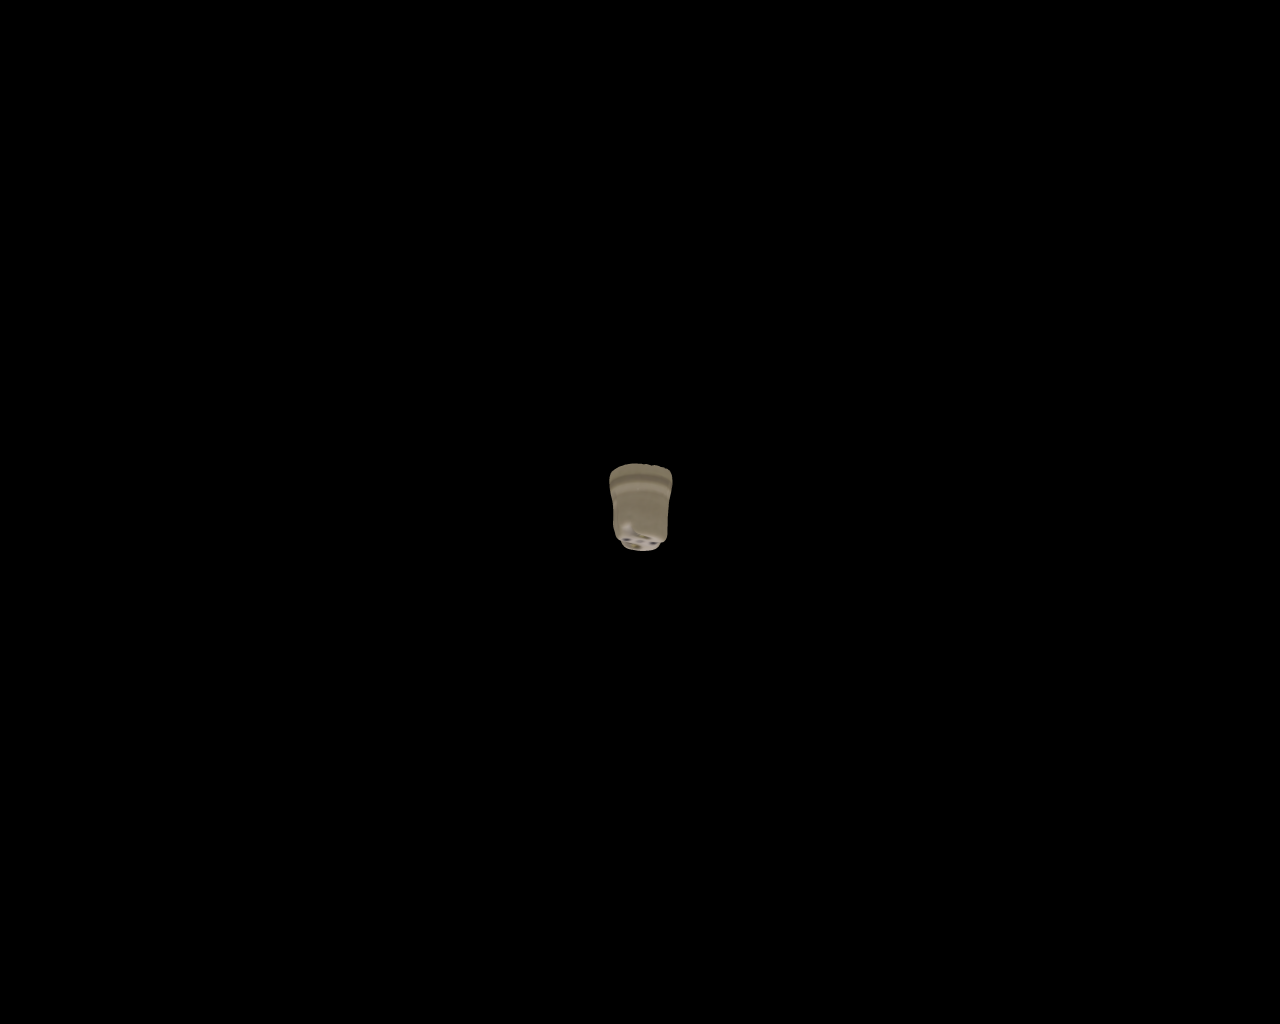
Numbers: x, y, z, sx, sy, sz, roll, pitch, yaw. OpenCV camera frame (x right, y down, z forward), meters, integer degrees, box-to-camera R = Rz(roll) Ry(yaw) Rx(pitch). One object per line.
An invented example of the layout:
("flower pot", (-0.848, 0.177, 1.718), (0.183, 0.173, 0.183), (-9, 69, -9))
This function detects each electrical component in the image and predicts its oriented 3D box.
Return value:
("electrical component", (0.001, -0.003, 0.650), (0.040, 0.046, 0.040), (0, -20, 0))
